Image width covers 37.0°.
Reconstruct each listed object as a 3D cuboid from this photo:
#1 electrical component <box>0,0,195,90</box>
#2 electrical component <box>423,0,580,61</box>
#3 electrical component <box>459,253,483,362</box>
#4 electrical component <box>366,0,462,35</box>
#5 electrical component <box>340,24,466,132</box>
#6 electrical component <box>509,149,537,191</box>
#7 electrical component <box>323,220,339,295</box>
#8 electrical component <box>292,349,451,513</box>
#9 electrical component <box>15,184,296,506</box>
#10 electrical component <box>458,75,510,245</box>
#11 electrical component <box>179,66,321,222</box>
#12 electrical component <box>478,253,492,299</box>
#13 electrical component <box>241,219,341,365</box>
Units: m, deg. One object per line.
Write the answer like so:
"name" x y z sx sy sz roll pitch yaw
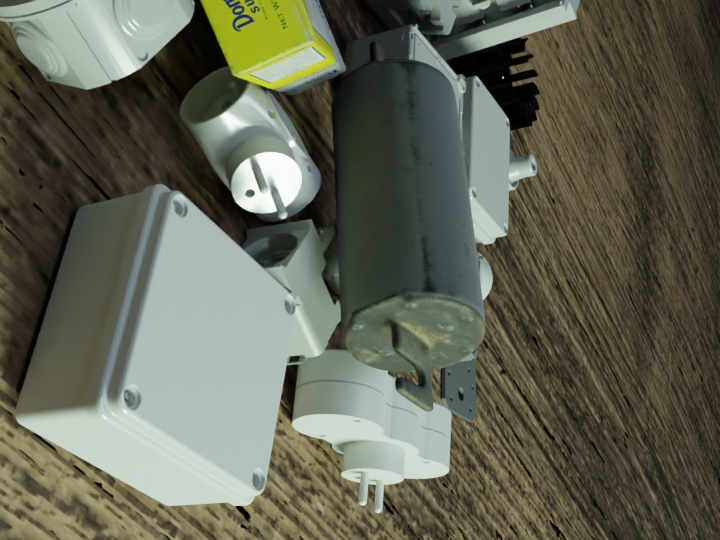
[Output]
"electrical component" -0.114 -0.118 0.452 0.051 0.080 0.080 62 32 -41
"electrical component" 0.104 -0.215 0.843 0.063 0.121 0.078 60 34 -28
"electrical component" 0.041 0.009 0.717 0.061 0.061 0.096 45 44 -47
"electrical component" 0.044 -0.223 0.784 0.050 0.056 0.089 34 73 -54
"electrical component" 0.031 -0.113 0.737 0.096 0.061 0.061 36 52 -52
"electrical component" 0.112 -0.080 0.877 0.048 0.062 0.048 29 56 -56
"electrical component" 0.000 0.000 0.662 0.062 0.048 0.048 60 34 -42
"electrical component" 0.009 0.105 0.636 0.138 0.052 0.073 39 48 -51
"electrical component" -0.085 0.037 0.479 0.108 0.056 0.108 46 43 -47
"electrical component" 0.073 -0.080 0.810 0.078 0.057 0.113 40 48 -51
"electrical component" -0.052 -0.056 0.563 0.077 0.044 0.079 54 8 -40
"electrical component" 0.068 0.004 0.786 0.055 0.045 0.045 13 70 -60
"electrical component" -0.041 0.013 0.585 0.063 0.042 0.081 66 31 -27
